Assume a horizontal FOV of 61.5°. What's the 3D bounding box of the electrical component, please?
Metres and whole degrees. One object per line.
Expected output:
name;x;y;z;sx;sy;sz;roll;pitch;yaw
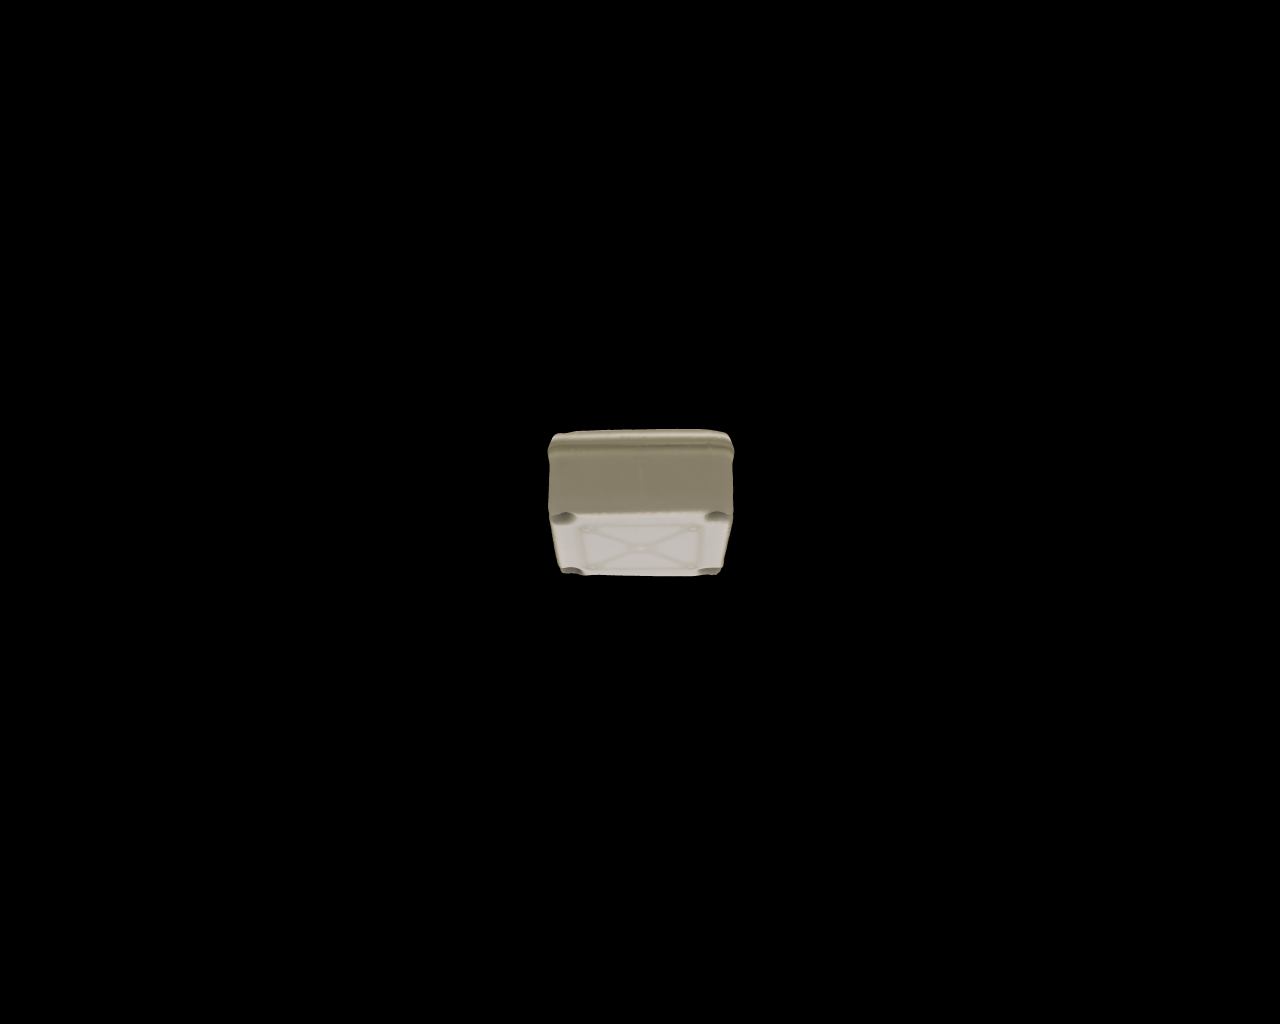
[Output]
electrical component;0.001;-0.003;0.650;0.109;0.056;0.108;0;-23;0
